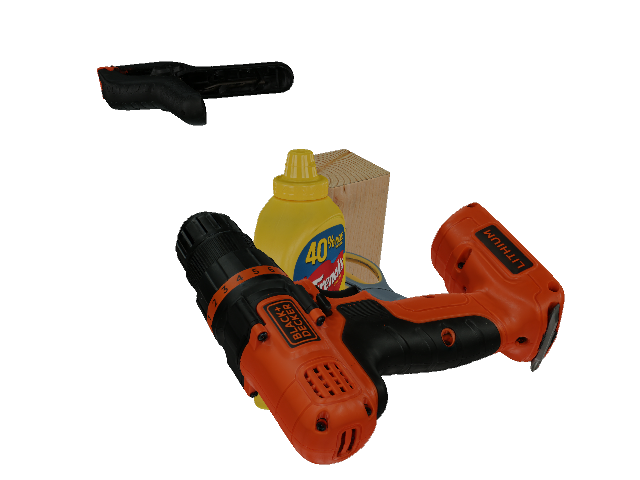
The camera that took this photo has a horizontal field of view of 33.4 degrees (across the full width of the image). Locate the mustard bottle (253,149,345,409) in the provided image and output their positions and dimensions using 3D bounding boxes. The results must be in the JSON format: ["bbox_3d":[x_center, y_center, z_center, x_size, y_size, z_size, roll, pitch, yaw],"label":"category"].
[{"bbox_3d":[-0.015,0.027,0.804,0.058,0.192,0.096,9,18,30],"label":"mustard bottle"}]

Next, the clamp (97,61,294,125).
[{"bbox_3d":[-0.109,-0.127,0.869,0.172,0.039,0.120,18,26,42],"label":"clamp"}]

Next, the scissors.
[{"bbox_3d":[0.060,0.068,1.030,0.096,0.016,0.202,-24,41,-28],"label":"scissors"}]

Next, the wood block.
[{"bbox_3d":[0.012,0.007,1.275,0.090,0.206,0.090,-15,32,-34],"label":"wood block"}]

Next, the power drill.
[{"bbox_3d":[0.027,0.032,0.609,0.187,0.057,0.185,-14,45,-26],"label":"power drill"}]
